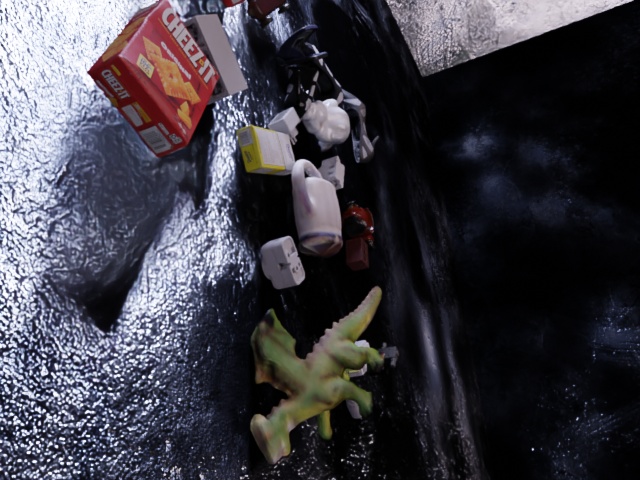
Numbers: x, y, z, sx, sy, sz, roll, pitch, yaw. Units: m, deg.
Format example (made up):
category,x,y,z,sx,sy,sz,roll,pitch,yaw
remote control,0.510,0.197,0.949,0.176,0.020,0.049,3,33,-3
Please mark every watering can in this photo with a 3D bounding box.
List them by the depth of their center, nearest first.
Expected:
category,x,y,z,sx,sy,sz,roll,pitch,yaw
watering can,0.004,-0.063,1.245,0.344,0.104,0.227,37,43,-69

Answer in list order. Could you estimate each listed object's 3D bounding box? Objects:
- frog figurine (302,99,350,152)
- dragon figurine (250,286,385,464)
category,x,y,z,sx,sy,sz,roll,pitch,yaw
frog figurine,0.016,-0.334,1.422,0.156,0.123,0.140,58,45,-59
dragon figurine,-0.013,0.211,0.956,0.240,0.120,0.420,35,50,-21
